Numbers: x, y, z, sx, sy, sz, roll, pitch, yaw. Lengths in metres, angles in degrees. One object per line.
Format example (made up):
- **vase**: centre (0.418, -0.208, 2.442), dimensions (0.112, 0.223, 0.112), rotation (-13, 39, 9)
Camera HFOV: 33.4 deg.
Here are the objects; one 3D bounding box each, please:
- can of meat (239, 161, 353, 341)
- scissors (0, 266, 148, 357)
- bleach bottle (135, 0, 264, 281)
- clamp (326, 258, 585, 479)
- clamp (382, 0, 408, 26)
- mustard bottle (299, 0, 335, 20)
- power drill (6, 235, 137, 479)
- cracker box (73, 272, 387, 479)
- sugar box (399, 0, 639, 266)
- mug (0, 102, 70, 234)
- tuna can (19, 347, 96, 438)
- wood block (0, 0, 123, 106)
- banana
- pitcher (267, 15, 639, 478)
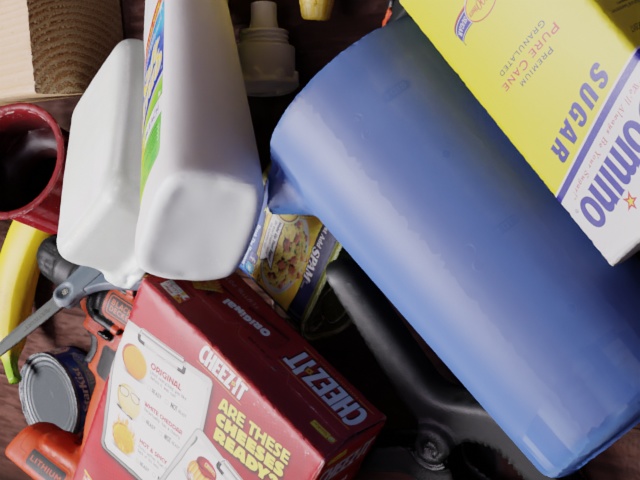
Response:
- **can of meat**: centre (-0.005, 0.001, 0.709), dimensions (0.084, 0.057, 0.102), rotation (42, 122, 30)
- **scissors**: centre (-0.174, 0.045, 0.808), dimensions (0.096, 0.016, 0.201), rotation (29, 75, 32)
- **bleach bottle**: centre (-0.085, -0.102, 0.692), dimensions (0.103, 0.068, 0.251), rotation (115, 153, -46)
- **clamp**: centre (0.072, 0.110, 0.650), dimensions (0.210, 0.036, 0.165), rotation (21, 122, 26)
- **clamp**: centre (0.066, -0.176, 0.584), dimensions (0.039, 0.120, 0.172), rotation (7, 131, -2)
- **mustard bottle**: centre (0.002, -0.233, 0.656), dimensions (0.096, 0.058, 0.192), rotation (12, 106, 34)
- **power drill**: centre (-0.186, 0.106, 0.860), dimensions (0.185, 0.057, 0.188), rotation (29, 102, 30)
- **cracker box**: centre (-0.068, 0.141, 0.703), dimensions (0.164, 0.071, 0.214), rotation (42, 129, 21)
- **sugar box**: centre (0.119, -0.084, 0.506), dimensions (0.176, 0.048, 0.093), rotation (56, 146, 16)
- **mug**: centre (-0.229, -0.060, 0.852), dimensions (0.093, 0.081, 0.117), rotation (-43, 67, 5)
- **tuna can**: centre (-0.228, 0.138, 0.944), dimensions (0.086, 0.033, 0.086), rotation (9, 104, 40)
- **wood block**: centre (-0.261, -0.158, 0.881), dimensions (0.207, 0.090, 0.091), rotation (1, 99, 42)
- **banana**: centre (-0.255, 0.024, 0.938), dimensions (0.070, 0.037, 0.198), rotation (25, 105, 35)
- **pitcher**: centre (0.099, -0.004, 0.581), dimensions (0.243, 0.144, 0.149), rotation (52, 139, 17)
